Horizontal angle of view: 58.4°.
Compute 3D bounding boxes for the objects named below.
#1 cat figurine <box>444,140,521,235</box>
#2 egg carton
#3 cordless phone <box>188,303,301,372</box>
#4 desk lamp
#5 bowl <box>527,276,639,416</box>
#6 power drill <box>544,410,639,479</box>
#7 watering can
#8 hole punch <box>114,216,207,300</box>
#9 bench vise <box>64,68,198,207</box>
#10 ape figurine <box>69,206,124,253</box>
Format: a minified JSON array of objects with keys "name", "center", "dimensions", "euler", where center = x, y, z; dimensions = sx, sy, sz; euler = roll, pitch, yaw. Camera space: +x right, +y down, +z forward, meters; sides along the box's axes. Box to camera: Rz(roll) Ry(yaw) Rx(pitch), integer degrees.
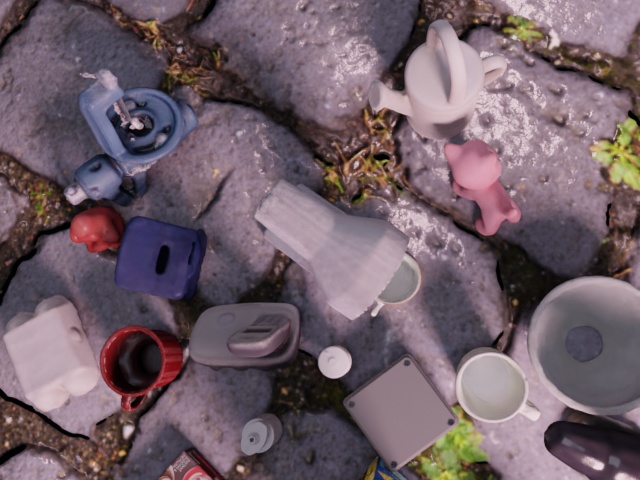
[{"name":"cat figurine","center":[0.214,-0.076,0.746],"dimensions":[0.067,0.118,0.127],"euler":[-32,78,3]},{"name":"egg carton","center":[-0.381,0.160,0.821],"dimensions":[0.107,0.069,0.150],"euler":[-29,78,3]},{"name":"cordless phone","center":[-0.106,0.123,0.727],"dimensions":[0.147,0.185,0.094],"euler":[-5,80,8]},{"name":"desk lamp","center":[0.007,0.003,0.715],"dimensions":[0.203,0.214,0.118],"euler":[35,88,12]},{"name":"bowl","center":[0.340,0.130,0.718],"dimensions":[0.167,0.075,0.167],"euler":[-1,81,8]},{"name":"power drill","center":[0.340,0.246,0.632],"dimensions":[0.229,0.208,0.076],"euler":[19,85,11]},{"name":"watering can","center":[0.152,-0.203,0.736],"dimensions":[0.173,0.194,0.101],"euler":[-38,78,1]},{"name":"hole punch","center":[-0.222,0.025,0.807],"dimensions":[0.101,0.091,0.109],"euler":[10,83,10]},{"name":"bench vise","center":[-0.268,-0.129,0.772],"dimensions":[0.121,0.220,0.207],"euler":[26,86,12]},{"name":"ape figurine","center":[-0.328,-0.017,0.829],"dimensions":[0.077,0.092,0.076],"euler":[24,85,11]}]
